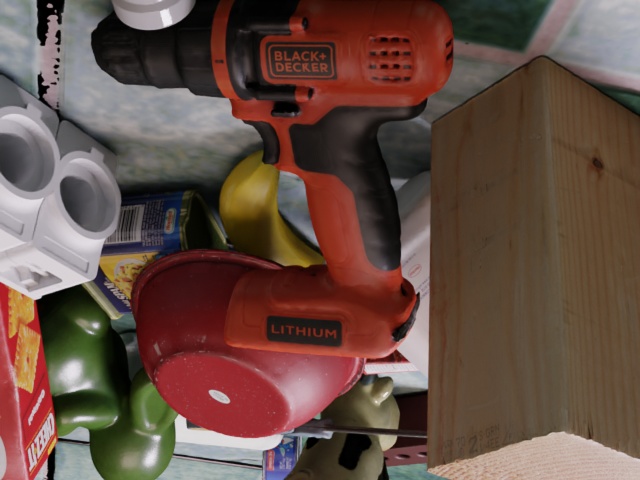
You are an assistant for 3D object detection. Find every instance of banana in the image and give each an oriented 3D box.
[{"bbox_3d":[-0.023,0.000,0.708,0.070,0.037,0.197,-2,150,14],"label":"banana"}]

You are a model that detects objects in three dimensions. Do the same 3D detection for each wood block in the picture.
[{"bbox_3d":[0.118,0.023,0.557,0.090,0.206,0.090,24,145,-30],"label":"wood block"}]

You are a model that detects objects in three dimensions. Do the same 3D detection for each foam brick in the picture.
[{"bbox_3d":[0.077,0.177,0.989,0.078,0.051,0.053,-12,147,26],"label":"foam brick"}]

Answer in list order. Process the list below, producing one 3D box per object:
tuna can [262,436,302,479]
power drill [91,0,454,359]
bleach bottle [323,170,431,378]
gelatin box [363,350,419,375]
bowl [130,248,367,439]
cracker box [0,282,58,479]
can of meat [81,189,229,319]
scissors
[{"bbox_3d":[-0.036,0.204,1.019,0.034,0.086,0.086,2,150,2],"label":"tuna can"},{"bbox_3d":[-0.022,-0.033,0.549,0.185,0.057,0.188,4,118,18],"label":"power drill"},{"bbox_3d":[0.118,0.079,0.654,0.251,0.102,0.068,48,169,-9],"label":"bleach bottle"},{"bbox_3d":[0.062,0.043,0.719,0.073,0.089,0.030,-5,157,15],"label":"gelatin box"},{"bbox_3d":[-0.054,0.079,0.684,0.162,0.055,0.162,11,139,10],"label":"bowl"},{"bbox_3d":[-0.276,0.063,0.717,0.164,0.072,0.214,1,113,6],"label":"cracker box"},{"bbox_3d":[-0.113,0.010,0.720,0.084,0.057,0.102,-4,149,12],"label":"can of meat"},{"bbox_3d":[-0.003,0.145,0.826,0.202,0.016,0.096,1,170,14],"label":"scissors"}]
